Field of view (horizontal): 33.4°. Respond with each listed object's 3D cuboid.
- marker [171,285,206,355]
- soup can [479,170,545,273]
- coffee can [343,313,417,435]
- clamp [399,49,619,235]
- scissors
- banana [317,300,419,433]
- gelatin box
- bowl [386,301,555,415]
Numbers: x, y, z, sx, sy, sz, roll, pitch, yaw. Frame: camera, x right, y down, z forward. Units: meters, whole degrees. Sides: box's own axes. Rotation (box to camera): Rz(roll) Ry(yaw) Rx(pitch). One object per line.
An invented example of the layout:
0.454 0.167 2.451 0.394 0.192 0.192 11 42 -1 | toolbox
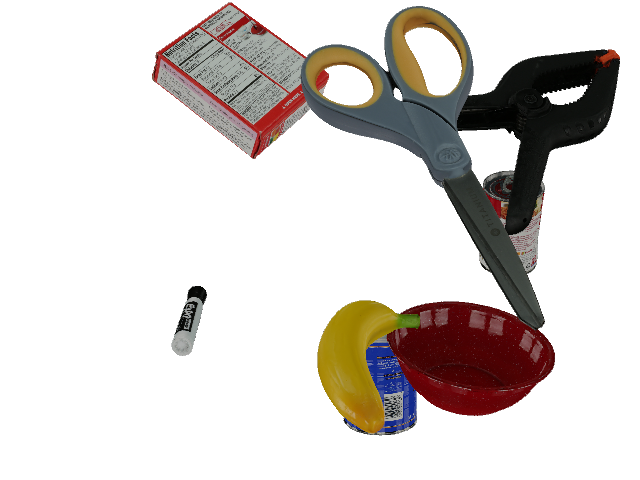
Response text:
-0.122 0.073 1.001 0.020 0.020 0.121 0 21 1 | marker
0.215 -0.019 1.204 0.068 0.102 0.068 -2 32 1 | soup can
0.081 0.180 1.456 0.103 0.140 0.103 -2 16 0 | coffee can
0.166 -0.090 0.839 0.209 0.036 0.165 -25 52 -19 | clamp
0.040 -0.039 0.500 0.096 0.201 0.016 -6 -39 4 | scissors
0.031 0.087 0.830 0.070 0.037 0.197 6 22 12 | banana
-0.052 -0.104 0.687 0.073 0.089 0.030 -45 -13 -34 | gelatin box
0.142 0.121 1.034 0.162 0.055 0.162 4 26 -2 | bowl
